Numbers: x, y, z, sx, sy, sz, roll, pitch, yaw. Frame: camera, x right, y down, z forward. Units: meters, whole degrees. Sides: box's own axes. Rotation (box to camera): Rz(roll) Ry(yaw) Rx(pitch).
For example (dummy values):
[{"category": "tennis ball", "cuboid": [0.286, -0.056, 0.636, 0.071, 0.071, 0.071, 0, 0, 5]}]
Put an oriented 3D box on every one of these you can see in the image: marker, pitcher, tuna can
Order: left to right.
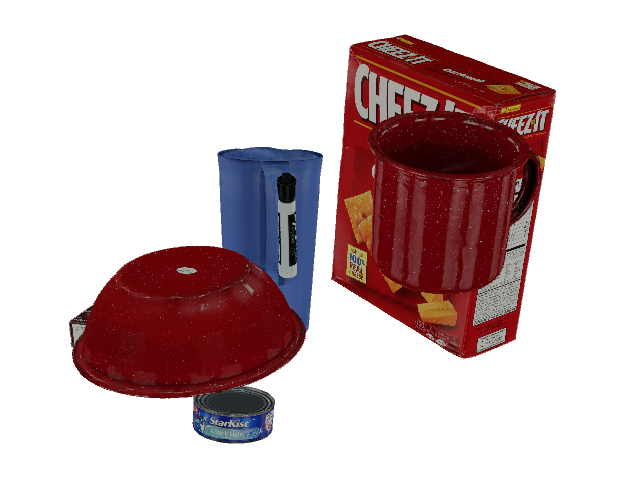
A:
[{"category": "tuna can", "cuboid": [-0.091, 0.182, 1.121, 0.086, 0.034, 0.086, 4, 12, -1]}, {"category": "pitcher", "cuboid": [-0.065, 0.005, 1.357, 0.145, 0.243, 0.148, 10, 14, 37]}, {"category": "marker", "cuboid": [-0.033, -0.015, 1.053, 0.020, 0.121, 0.020, 0, 38, 0]}]

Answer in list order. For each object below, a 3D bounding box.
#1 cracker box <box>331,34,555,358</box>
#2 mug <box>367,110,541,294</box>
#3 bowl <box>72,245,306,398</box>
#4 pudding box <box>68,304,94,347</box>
[{"category": "cracker box", "cuboid": [0.088, -0.036, 0.847, 0.071, 0.214, 0.164, -17, 33, -35]}, {"category": "mug", "cuboid": [0.082, -0.025, 0.637, 0.117, 0.081, 0.093, -16, 34, -28]}, {"category": "bowl", "cuboid": [-0.091, 0.045, 0.732, 0.162, 0.055, 0.162, -2, 21, 1]}, {"category": "pudding box", "cuboid": [-0.231, 0.103, 1.281, 0.114, 0.039, 0.090, 3, 15, 15]}]
